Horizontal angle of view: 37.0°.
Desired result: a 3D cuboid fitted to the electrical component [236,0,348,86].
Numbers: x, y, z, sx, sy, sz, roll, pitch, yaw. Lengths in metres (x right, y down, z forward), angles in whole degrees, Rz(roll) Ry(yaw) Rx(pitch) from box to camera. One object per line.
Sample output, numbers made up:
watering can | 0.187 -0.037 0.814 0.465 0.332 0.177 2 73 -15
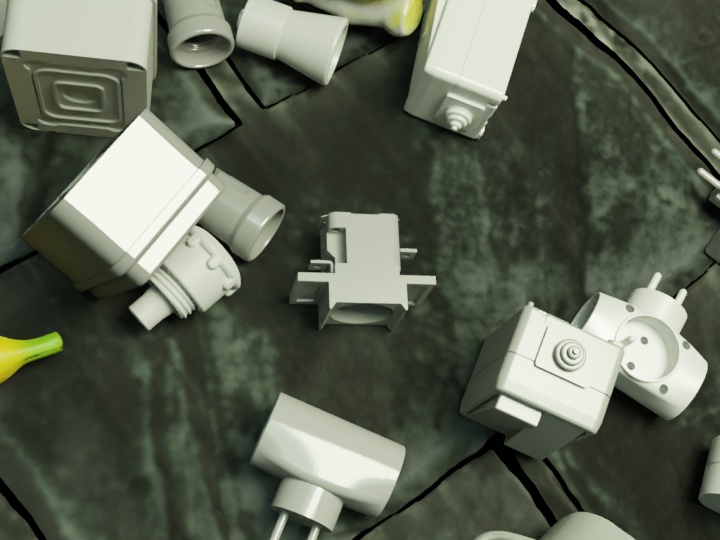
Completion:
electrical component | -0.045 -0.147 0.677 0.065 0.044 0.044 20 70 1

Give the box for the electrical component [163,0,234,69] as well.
electrical component | -0.102 -0.155 0.669 0.040 0.040 0.046 -10 69 -14

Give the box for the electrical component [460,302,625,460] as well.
electrical component | 0.102 0.065 0.607 0.062 0.096 0.061 25 70 -2

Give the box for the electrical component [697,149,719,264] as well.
electrical component | 0.254 -0.049 0.700 0.076 0.047 0.083 39 69 3

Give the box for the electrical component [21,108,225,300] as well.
electrical component | -0.129 -0.032 0.581 0.057 0.113 0.078 43 69 -15

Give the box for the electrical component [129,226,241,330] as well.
electrical component | -0.103 0.008 0.614 0.062 0.048 0.048 -42 84 -14

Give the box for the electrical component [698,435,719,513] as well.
electrical component | 0.265 0.156 0.633 0.138 0.052 0.073 22 69 -3

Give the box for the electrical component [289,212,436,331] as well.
electrical component | 0.000 0.000 0.638 0.081 0.042 0.063 2 68 -12

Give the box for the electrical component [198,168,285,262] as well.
electrical component | -0.074 -0.033 0.635 0.046 0.040 0.040 33 69 6

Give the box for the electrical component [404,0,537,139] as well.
electrical component | 0.064 -0.132 0.682 0.061 0.061 0.096 20 70 -4

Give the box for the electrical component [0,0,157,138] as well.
electrical component | -0.156 -0.123 0.609 0.078 0.113 0.057 4 74 -10

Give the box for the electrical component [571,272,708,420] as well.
electrical component | 0.175 0.038 0.658 0.077 0.044 0.079 33 69 1

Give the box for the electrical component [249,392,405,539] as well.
electrical component | -0.025 0.118 0.593 0.077 0.043 0.079 24 69 -3
